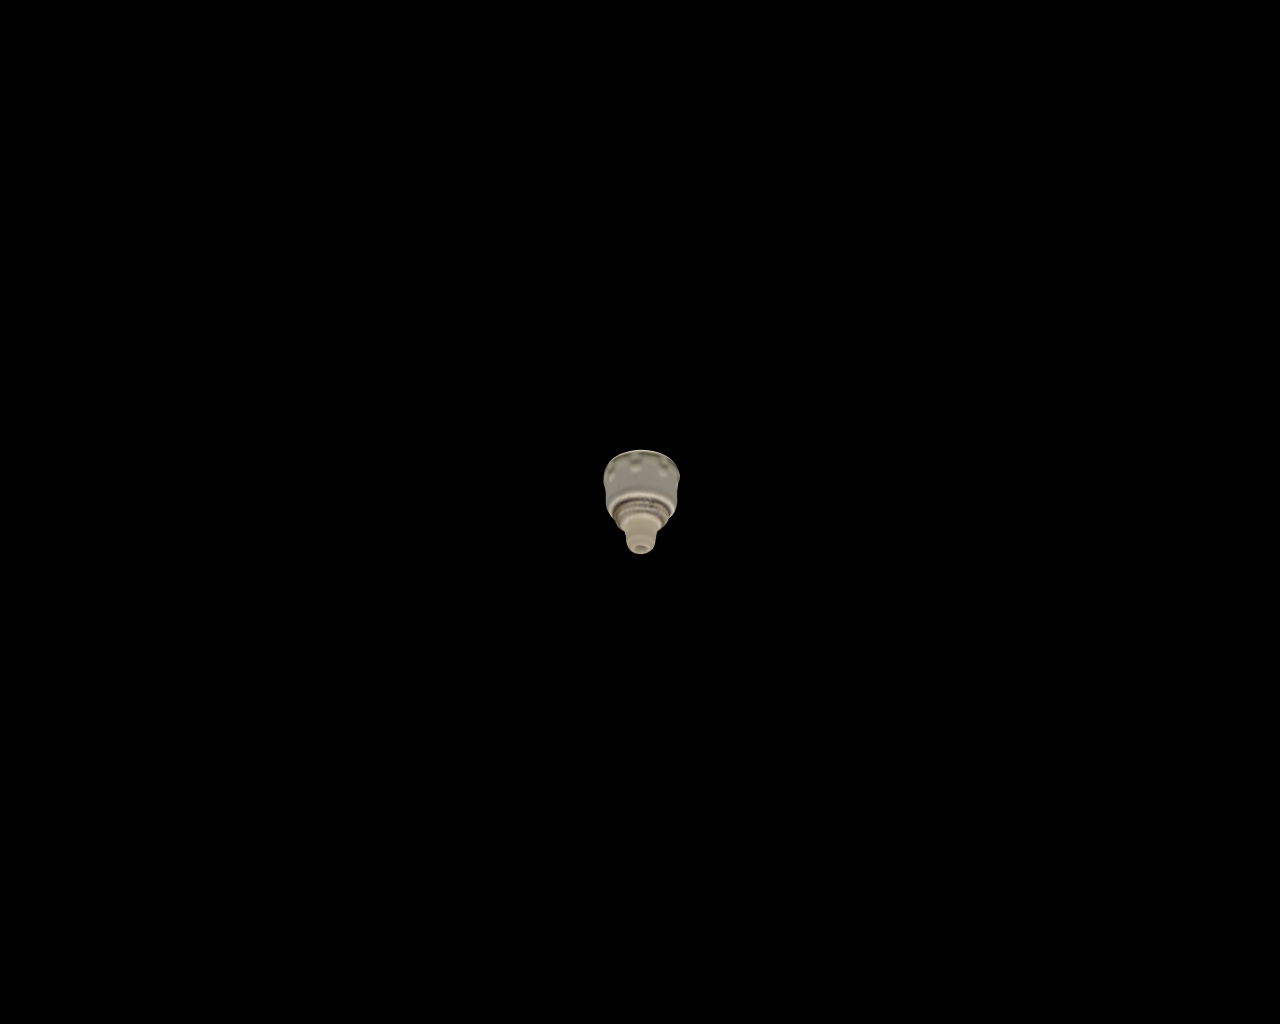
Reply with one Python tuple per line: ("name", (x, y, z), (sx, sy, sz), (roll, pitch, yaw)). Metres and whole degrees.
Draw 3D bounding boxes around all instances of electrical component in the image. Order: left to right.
("electrical component", (0.001, -0.003, 0.650), (0.048, 0.062, 0.048), (0, -33, 0))
